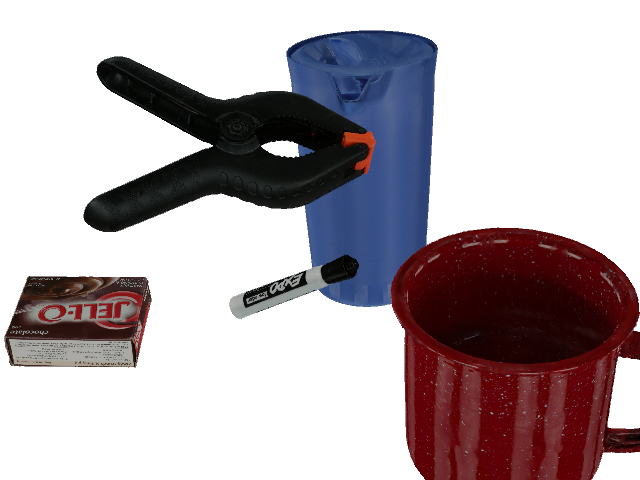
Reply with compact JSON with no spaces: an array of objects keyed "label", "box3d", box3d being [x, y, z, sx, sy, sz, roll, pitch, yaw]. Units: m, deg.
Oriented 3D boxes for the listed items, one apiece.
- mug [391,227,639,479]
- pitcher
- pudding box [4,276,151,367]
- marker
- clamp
[{"label":"mug","box3d":[0.086,0.055,0.424,0.117,0.081,0.093,7,34,15]},{"label":"pitcher","box3d":[0.044,-0.071,0.998,0.149,0.243,0.145,-20,31,-31]},{"label":"pudding box","box3d":[-0.212,0.071,0.945,0.113,0.039,0.090,-1,33,1]},{"label":"marker","box3d":[-0.021,0.036,0.839,0.121,0.020,0.020,-21,-12,32]},{"label":"clamp","box3d":[-0.057,-0.063,0.629,0.171,0.120,0.039,-4,-26,-14]}]
